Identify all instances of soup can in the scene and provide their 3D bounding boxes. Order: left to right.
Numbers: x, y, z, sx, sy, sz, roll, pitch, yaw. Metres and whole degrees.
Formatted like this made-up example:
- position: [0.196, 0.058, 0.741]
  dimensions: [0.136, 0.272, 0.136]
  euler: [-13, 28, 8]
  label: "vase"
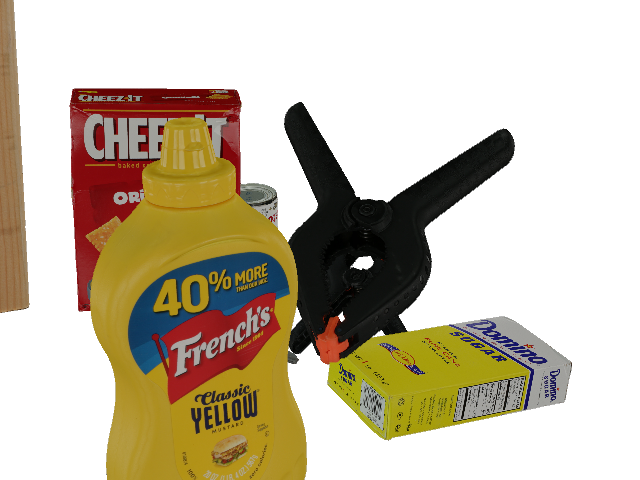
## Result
- position: [-0.084, -0.009, 1.260]
  dimensions: [0.068, 0.102, 0.068]
  euler: [1, 25, -1]
  label: "soup can"

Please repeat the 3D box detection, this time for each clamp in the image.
- position: [0.023, -0.014, 0.707]
  dimensions: [0.165, 0.209, 0.036]
  euler: [14, -37, 18]
  label: "clamp"
- position: [0.047, 0.053, 1.072]
  dimensions: [0.120, 0.171, 0.039]
  euler: [12, -38, 12]
  label: "clamp"

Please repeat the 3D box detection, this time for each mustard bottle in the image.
- position: [-0.056, 0.038, 0.492]
  dimensions: [0.096, 0.192, 0.058]
  euler: [-12, 22, -26]
  label: "mustard bottle"

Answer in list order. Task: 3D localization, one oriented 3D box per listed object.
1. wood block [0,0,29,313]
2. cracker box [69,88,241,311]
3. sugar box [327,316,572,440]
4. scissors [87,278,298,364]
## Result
- position: [-0.223, -0.064, 0.600]
  dimensions: [0.090, 0.206, 0.090]
  euler: [-9, 27, -27]
  label: "wood block"
- position: [-0.162, -0.039, 1.060]
  dimensions: [0.164, 0.214, 0.072]
  euler: [-1, 21, -10]
  label: "cracker box"
- position: [0.105, 0.107, 0.863]
  dimensions: [0.175, 0.048, 0.093]
  euler: [-9, 27, -27]
  label: "sugar box"
- position: [-0.096, 0.056, 0.884]
  dimensions: [0.202, 0.016, 0.096]
  euler: [13, 24, 17]
  label: "scissors"
